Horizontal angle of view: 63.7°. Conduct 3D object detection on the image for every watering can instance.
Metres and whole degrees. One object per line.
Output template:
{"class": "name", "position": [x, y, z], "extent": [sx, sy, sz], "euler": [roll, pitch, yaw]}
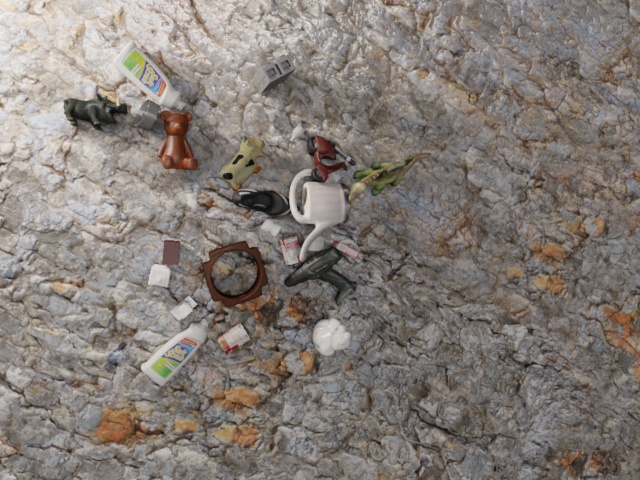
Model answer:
{"class": "watering can", "position": [0.006, -0.092, 1.822], "extent": [0.224, 0.102, 0.353], "euler": [0, 70, -15]}

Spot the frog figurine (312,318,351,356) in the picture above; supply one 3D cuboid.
{"class": "frog figurine", "position": [0.040, 0.351, 1.839], "extent": [0.122, 0.159, 0.138], "euler": [26, 86, -14]}

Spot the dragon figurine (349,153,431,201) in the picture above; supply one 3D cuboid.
{"class": "dragon figurine", "position": [0.267, -0.248, 1.851], "extent": [0.412, 0.242, 0.122], "euler": [-29, 96, -11]}
